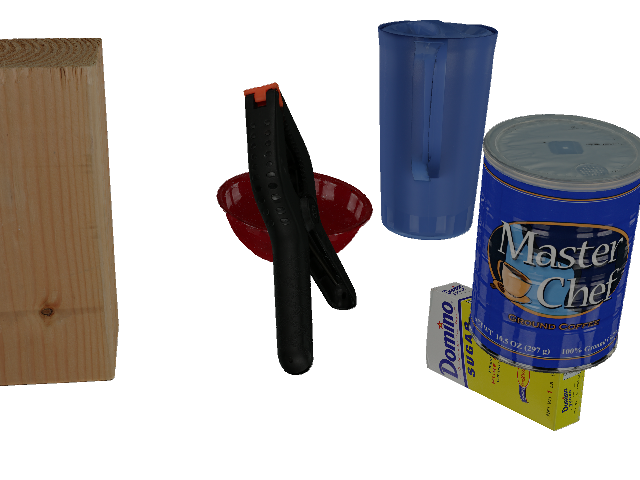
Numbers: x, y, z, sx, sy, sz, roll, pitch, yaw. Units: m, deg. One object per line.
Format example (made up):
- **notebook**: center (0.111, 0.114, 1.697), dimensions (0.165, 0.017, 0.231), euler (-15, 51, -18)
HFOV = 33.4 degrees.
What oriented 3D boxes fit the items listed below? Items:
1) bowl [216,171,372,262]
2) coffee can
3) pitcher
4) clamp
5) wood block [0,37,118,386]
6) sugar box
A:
- **bowl**: center (-0.029, -0.019, 1.110), dimensions (0.162, 0.055, 0.162), euler (6, 27, -3)
- **coffee can**: center (0.153, 0.001, 0.702), dimensions (0.103, 0.140, 0.103), euler (0, 30, 0)
- **pitcher**: center (0.125, -0.125, 1.217), dimensions (0.149, 0.243, 0.145), euler (-11, 23, -31)
- **clamp**: center (-0.017, -0.016, 0.825), dimensions (0.036, 0.210, 0.164), euler (-11, 4, 16)
- **wood block**: center (-0.181, -0.019, 0.685), dimensions (0.090, 0.206, 0.090), euler (-2, 22, -8)
- **sugar box**: center (0.181, 0.112, 1.066), dimensions (0.048, 0.093, 0.176), euler (-13, 22, -39)
